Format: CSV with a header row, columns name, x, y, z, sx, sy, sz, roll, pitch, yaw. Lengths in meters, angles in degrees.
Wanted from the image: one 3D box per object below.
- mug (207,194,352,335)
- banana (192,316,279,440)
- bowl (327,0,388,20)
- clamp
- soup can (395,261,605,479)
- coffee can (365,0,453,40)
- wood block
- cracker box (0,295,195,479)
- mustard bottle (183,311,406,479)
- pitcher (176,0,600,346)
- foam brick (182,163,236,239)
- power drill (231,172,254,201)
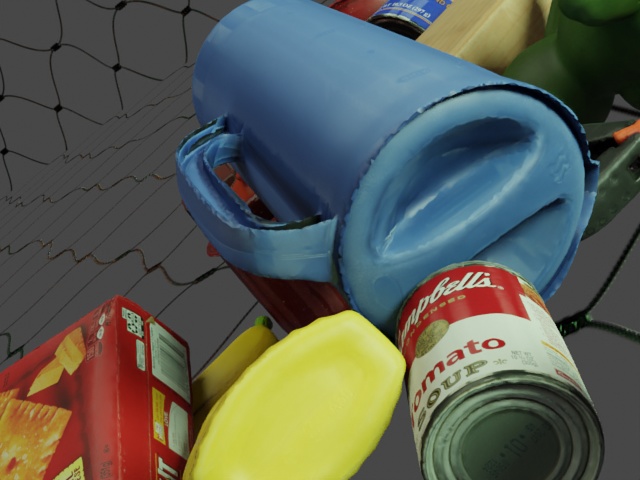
name,x,y,z,sx,sy,sz,roll,pitch,yaw
mug,-0.005,0.001,0.700,0.117,0.081,0.093,-42,17,-11
banana,-0.085,0.118,0.651,0.197,0.037,0.070,-44,0,-21
bowl,0.063,-0.185,1.022,0.162,0.055,0.162,-16,-14,-4
clamp,0.104,-0.021,0.592,0.172,0.039,0.120,-30,38,17
soup can,0.067,0.059,0.423,0.068,0.068,0.102,-35,18,12
coffee can,0.114,-0.189,0.914,0.140,0.102,0.103,-47,18,-26
wood block,0.116,-0.113,0.732,0.205,0.090,0.090,-48,19,-30
cracker box,-0.168,0.150,0.587,0.214,0.072,0.164,-33,39,17
mustard bottle,-0.021,0.088,0.493,0.096,0.058,0.192,-48,-1,-15
pitcher,0.010,-0.050,0.559,0.145,0.149,0.243,-52,36,4
foam brick,-0.073,-0.016,0.899,0.051,0.078,0.053,-38,16,-1
power drill,-0.011,-0.091,0.806,0.185,0.057,0.187,-58,3,28
